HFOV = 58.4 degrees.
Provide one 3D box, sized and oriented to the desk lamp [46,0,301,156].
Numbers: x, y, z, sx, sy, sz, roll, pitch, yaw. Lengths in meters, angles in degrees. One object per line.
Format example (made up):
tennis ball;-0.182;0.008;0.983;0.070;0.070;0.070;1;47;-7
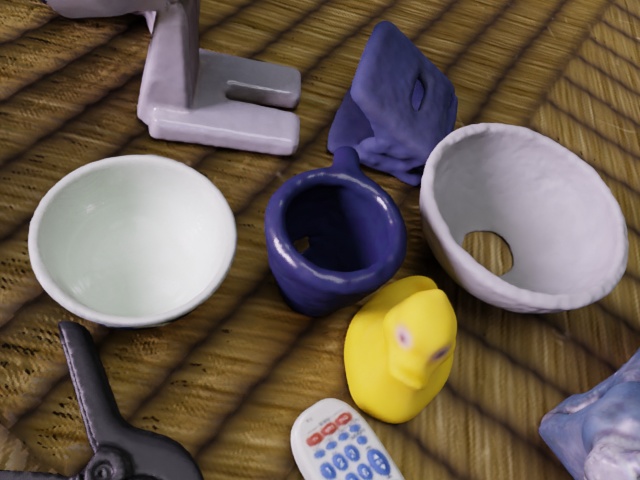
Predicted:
desk lamp;-0.096;-0.177;0.408;0.203;0.213;0.118;6;58;-11

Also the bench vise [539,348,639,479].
bench vise;0.251;0.082;0.341;0.121;0.219;0.208;36;57;8

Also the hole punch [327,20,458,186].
hole punch;0.071;-0.119;0.492;0.101;0.091;0.109;21;56;-2

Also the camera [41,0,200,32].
camera;-0.178;-0.256;0.502;0.137;0.100;0.143;-6;61;-18

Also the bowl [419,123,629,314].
bowl;0.148;-0.008;0.455;0.167;0.074;0.167;7;58;-11

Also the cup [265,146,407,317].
cup;0.004;0.001;0.398;0.092;0.095;0.118;12;57;-8

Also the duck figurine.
duck figurine;0.063;0.062;0.382;0.077;0.086;0.104;23;56;0
